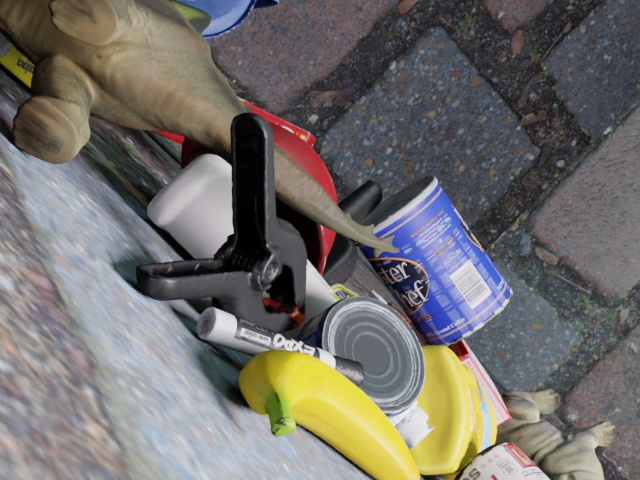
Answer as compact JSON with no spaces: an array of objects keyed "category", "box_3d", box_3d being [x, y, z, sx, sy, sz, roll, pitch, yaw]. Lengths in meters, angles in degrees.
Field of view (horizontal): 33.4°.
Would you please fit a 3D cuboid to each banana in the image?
[{"category":"banana","box_3d":[0.002,0.101,0.606,0.197,0.037,0.070,37,27,-57]}]

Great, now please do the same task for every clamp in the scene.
[{"category":"clamp","box_3d":[-0.050,0.018,0.642,0.039,0.120,0.171,26,-26,32]},{"category":"clamp","box_3d":[-0.006,0.001,0.967,0.210,0.164,0.036,-112,-170,-63]}]

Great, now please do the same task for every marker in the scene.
[{"category":"marker","box_3d":[-0.019,0.066,0.630,0.121,0.020,0.020,25,15,-36]}]

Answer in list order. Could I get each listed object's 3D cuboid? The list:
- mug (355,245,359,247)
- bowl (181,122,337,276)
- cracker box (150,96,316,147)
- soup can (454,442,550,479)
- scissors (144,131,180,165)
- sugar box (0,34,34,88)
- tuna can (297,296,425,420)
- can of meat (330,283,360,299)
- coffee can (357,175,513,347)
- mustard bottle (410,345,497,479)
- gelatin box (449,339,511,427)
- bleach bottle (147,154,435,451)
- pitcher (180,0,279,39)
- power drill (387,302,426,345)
[{"category":"mug","box_3d":[-0.016,0.004,1.113,0.093,0.081,0.117,45,3,10]},{"category":"bowl","box_3d":[-0.038,-0.037,0.856,0.162,0.055,0.162,31,-40,31]},{"category":"cracker box","box_3d":[-0.115,-0.119,1.060,0.213,0.072,0.164,26,4,0]},{"category":"soup can","box_3d":[0.151,0.207,0.784,0.102,0.068,0.068,46,4,37]},{"category":"scissors","box_3d":[-0.112,-0.046,1.146,0.201,0.016,0.096,42,4,-33]},{"category":"sugar box","box_3d":[-0.240,-0.167,0.858,0.093,0.048,0.176,43,0,-24]},{"category":"tuna can","box_3d":[0.027,0.081,0.708,0.086,0.034,0.086,18,55,-27]},{"category":"can of meat","box_3d":[0.032,0.091,0.876,0.084,0.057,0.102,49,6,24]},{"category":"coffee can","box_3d":[0.109,0.022,1.055,0.140,0.103,0.103,54,2,-8]},{"category":"mustard bottle","box_3d":[0.109,0.148,0.879,0.191,0.058,0.096,39,44,-66]},{"category":"gelatin box","box_3d":[0.152,0.139,1.077,0.089,0.030,0.073,54,6,-18]},{"category":"bleach bottle","box_3d":[-0.013,0.051,0.773,0.251,0.068,0.102,47,3,9]},{"category":"pitcher","box_3d":[-0.161,-0.248,1.026,0.243,0.144,0.149,8,-43,56]},{"category":"power drill","box_3d":[0.093,0.133,1.066,0.184,0.057,0.187,51,3,4]}]
